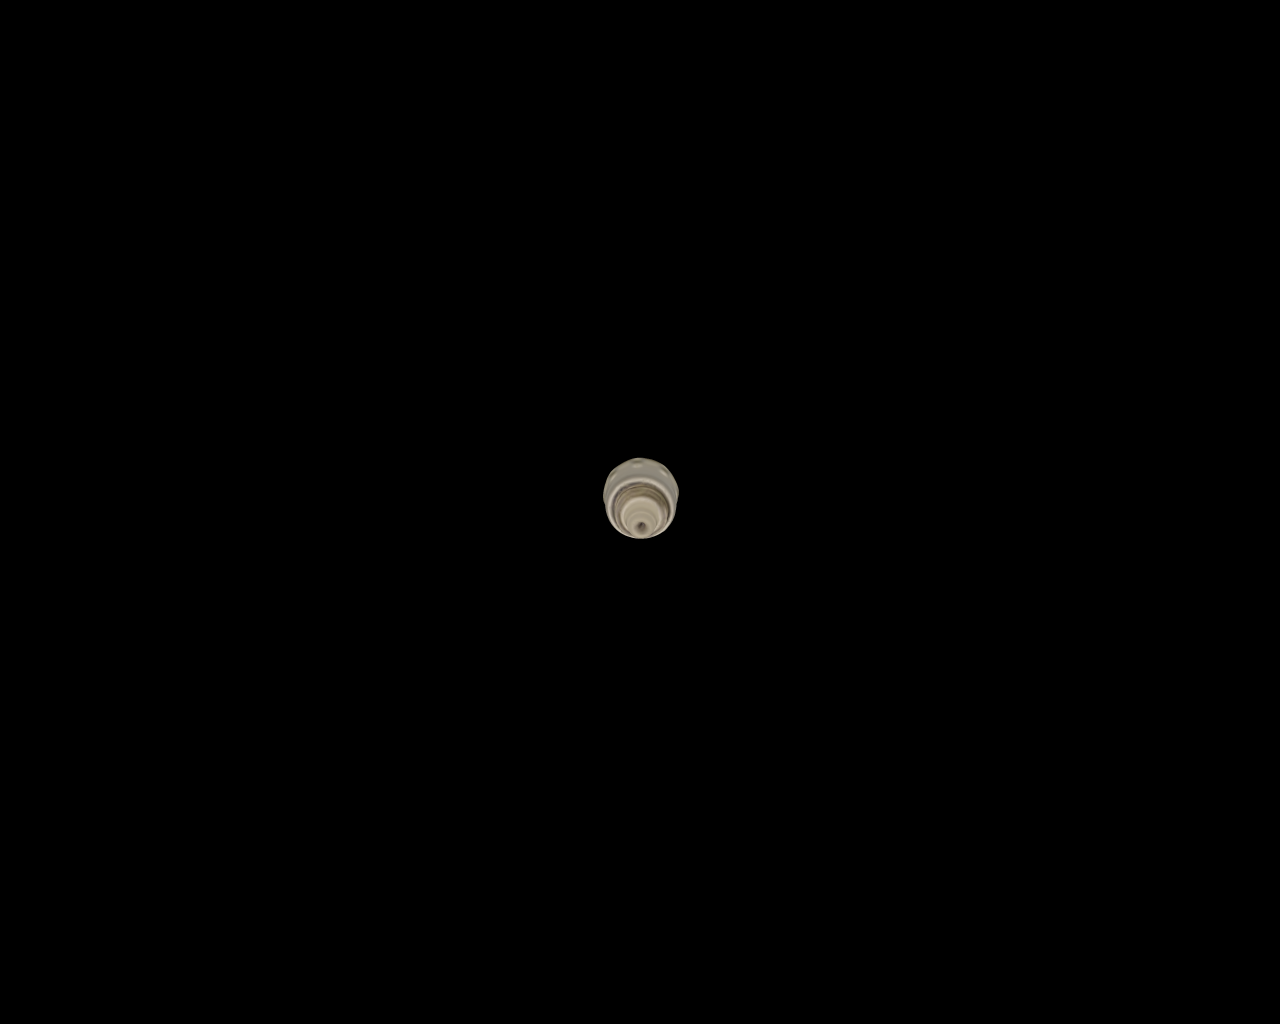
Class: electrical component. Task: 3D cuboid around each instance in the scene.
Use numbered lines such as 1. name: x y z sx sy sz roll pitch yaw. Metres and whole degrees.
1. electrical component: 0.001 -0.003 0.650 0.048 0.048 0.062 0 23 0
